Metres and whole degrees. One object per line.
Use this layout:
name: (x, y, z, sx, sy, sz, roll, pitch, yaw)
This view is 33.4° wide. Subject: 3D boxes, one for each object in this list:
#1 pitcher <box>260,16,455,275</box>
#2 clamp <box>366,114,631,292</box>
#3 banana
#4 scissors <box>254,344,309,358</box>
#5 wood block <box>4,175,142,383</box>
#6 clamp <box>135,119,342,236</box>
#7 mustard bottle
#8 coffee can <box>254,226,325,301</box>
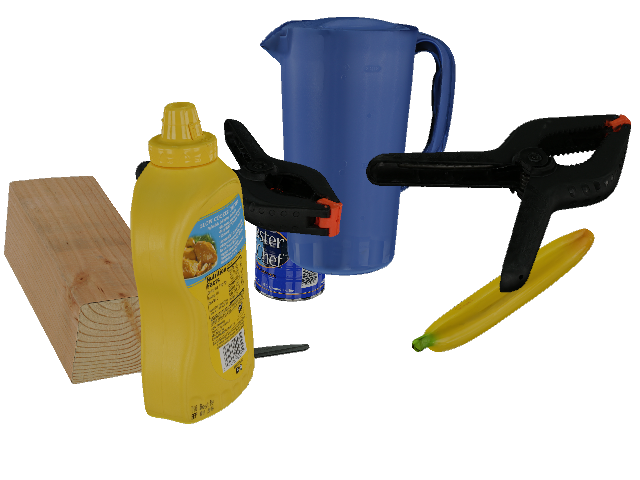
pitcher: (0.034, -0.095, 1.043, 0.149, 0.243, 0.144, 12, 19, 34)
clamp: (0.162, -0.042, 0.805, 0.209, 0.036, 0.165, -20, 46, -20)
banana: (0.174, 0.054, 1.014, 0.198, 0.037, 0.069, -35, -2, 0)
scissors: (-0.100, 0.139, 1.190, 0.201, 0.016, 0.096, 3, 25, -15)
wood block: (-0.226, 0.030, 1.016, 0.090, 0.091, 0.206, -7, 37, -32)
clamp: (-0.062, -0.044, 0.857, 0.120, 0.039, 0.172, -31, 45, -32)
mustard bottle: (-0.080, 0.009, 0.662, 0.058, 0.192, 0.096, 8, 23, 23)
coffee can: (-0.040, 0.000, 1.500, 0.103, 0.140, 0.103, 3, 25, -1)
